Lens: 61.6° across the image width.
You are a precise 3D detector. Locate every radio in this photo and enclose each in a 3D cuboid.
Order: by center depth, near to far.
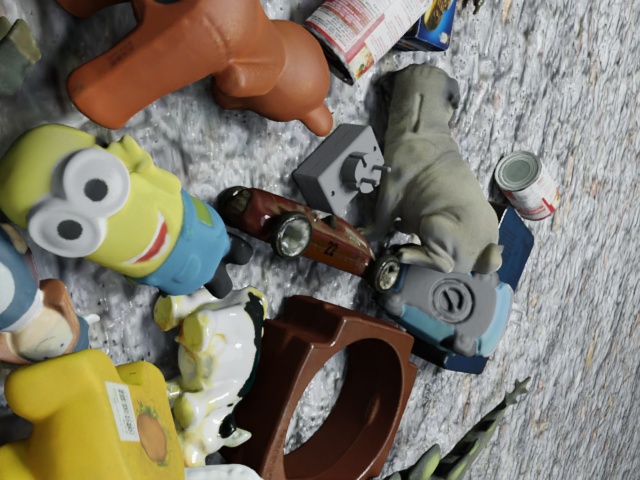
[{"bbox_3d":[0.212,0.068,0.747,0.131,0.073,0.229,27,85,-47],"label":"radio"}]

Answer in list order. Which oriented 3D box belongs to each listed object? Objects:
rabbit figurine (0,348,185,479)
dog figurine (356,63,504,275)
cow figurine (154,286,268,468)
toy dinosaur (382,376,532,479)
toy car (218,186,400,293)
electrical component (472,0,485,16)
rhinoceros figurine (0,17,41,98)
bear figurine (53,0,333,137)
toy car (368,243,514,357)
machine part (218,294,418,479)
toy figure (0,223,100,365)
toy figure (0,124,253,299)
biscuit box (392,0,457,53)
[{"bbox_3d":[-0.177,0.168,0.338,0.173,0.122,0.162,-20,78,-3],"label":"rabbit figurine"},{"bbox_3d":[0.127,-0.075,0.547,0.121,0.173,0.190,-18,123,-53],"label":"dog figurine"},{"bbox_3d":[-0.092,0.123,0.464,0.098,0.068,0.167,-7,109,-50],"label":"cow figurine"},{"bbox_3d":[0.090,0.326,0.623,0.471,0.105,0.198,-36,158,-30],"label":"toy dinosaur"},{"bbox_3d":[-0.001,-0.001,0.493,0.202,0.089,0.053,22,91,-45],"label":"toy car"},{"bbox_3d":[0.161,-0.294,0.597,0.102,0.045,0.078,-26,92,-40],"label":"electrical component"},{"bbox_3d":[-0.220,-0.140,0.246,0.112,0.073,0.190,-36,129,-18],"label":"rhinoceros figurine"},{"bbox_3d":[-0.071,-0.130,0.383,0.195,0.132,0.120,18,54,-75],"label":"bear figurine"},{"bbox_3d":[0.135,0.075,0.641,0.103,0.162,0.109,99,14,-72],"label":"toy car"},{"bbox_3d":[0.001,0.167,0.557,0.201,0.087,0.201,23,88,-46],"label":"machine part"},{"bbox_3d":[-0.197,0.039,0.336,0.064,0.058,0.154,-23,130,6],"label":"toy figure"},{"bbox_3d":[-0.129,-0.010,0.371,0.180,0.089,0.082,32,68,-55],"label":"toy figure"},{"bbox_3d":[0.104,-0.293,0.524,0.063,0.059,0.202,-3,105,-45],"label":"biscuit box"}]
